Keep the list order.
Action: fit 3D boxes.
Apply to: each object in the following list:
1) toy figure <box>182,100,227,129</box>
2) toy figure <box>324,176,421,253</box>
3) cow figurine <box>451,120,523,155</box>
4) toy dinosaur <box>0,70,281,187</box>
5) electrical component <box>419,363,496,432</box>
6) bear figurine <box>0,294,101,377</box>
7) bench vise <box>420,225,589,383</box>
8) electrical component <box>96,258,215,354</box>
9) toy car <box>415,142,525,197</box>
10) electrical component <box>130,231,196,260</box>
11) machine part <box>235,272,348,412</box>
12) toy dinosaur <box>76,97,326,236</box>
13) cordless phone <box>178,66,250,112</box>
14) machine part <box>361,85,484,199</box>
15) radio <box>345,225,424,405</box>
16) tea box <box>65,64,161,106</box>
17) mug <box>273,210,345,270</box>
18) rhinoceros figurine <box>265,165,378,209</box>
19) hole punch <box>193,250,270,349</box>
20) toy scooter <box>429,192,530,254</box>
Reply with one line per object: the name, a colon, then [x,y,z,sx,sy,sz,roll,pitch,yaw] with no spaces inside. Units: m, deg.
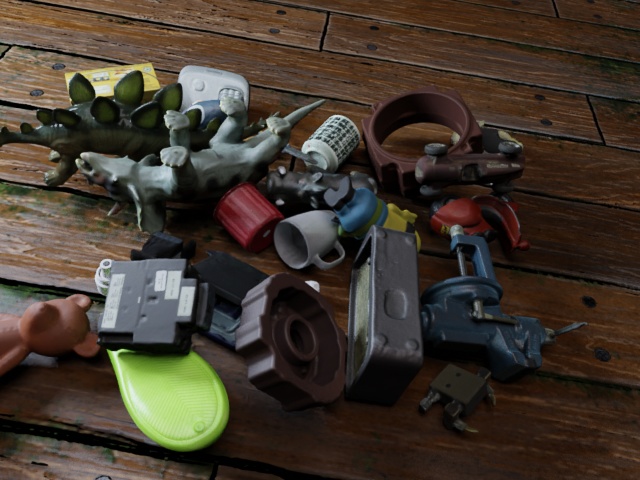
toy figure: [-0.247,-0.218,0.996,0.155,0.057,0.064,-15,57,10]
toy figure: [0.086,-0.023,0.863,0.180,0.082,0.089,35,53,-31]
cow figurine: [0.327,-0.190,1.068,0.068,0.098,0.167,-25,51,-21]
toy dinosaur: [-0.303,-0.175,0.896,0.471,0.198,0.105,-5,56,-25]
electrical component: [0.195,0.215,0.738,0.078,0.045,0.102,12,39,41]
bear figurine: [-0.394,0.117,0.683,0.196,0.131,0.120,-17,55,-14]
bench vise: [0.246,0.083,0.808,0.224,0.128,0.241,2,56,-5]
electrical component: [-0.204,0.085,0.683,0.134,0.058,0.115,1,68,9]
toy car: [0.262,-0.120,0.920,0.202,0.089,0.053,-2,24,-11]
electrical component: [-0.235,0.028,0.810,0.048,0.074,0.119,19,30,8]
machine part: [-0.035,0.133,0.707,0.179,0.056,0.179,36,38,-35]
toy dinosaur: [-0.170,-0.121,0.883,0.405,0.192,0.131,-16,62,-29]
cordless phone: [-0.222,-0.242,1.055,0.147,0.088,0.184,12,68,2]
machine part: [0.190,-0.191,1.018,0.201,0.087,0.201,-16,54,1]
radio: [0.088,0.099,0.757,0.073,0.131,0.230,10,51,-7]
tea box: [-0.404,-0.288,1.064,0.170,0.068,0.098,-12,53,-19]
mug: [-0.002,-0.003,0.871,0.110,0.080,0.107,37,43,26]
rhinoceros figurine: [0.001,-0.084,0.916,0.190,0.073,0.112,5,16,-11]
hole punch: [-0.135,0.085,0.785,0.142,0.092,0.116,23,22,14]
toy scooter: [0.288,-0.024,0.935,0.184,0.075,0.135,-10,49,-21]
